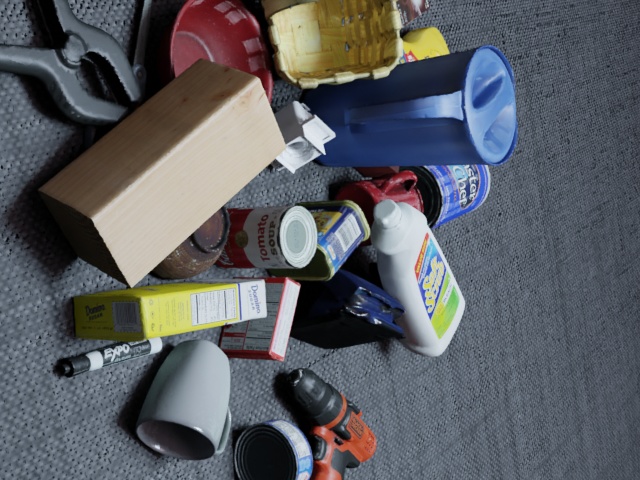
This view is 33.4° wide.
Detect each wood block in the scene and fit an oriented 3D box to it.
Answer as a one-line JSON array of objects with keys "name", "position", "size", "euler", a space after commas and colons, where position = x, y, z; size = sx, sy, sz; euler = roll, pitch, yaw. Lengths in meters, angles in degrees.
[{"name": "wood block", "position": [-0.142, -0.066, 0.983], "size": [0.205, 0.090, 0.091], "euler": [-44, 136, -23]}]

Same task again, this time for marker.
[{"name": "marker", "position": [-0.199, 0.110, 1.015], "size": [0.120, 0.020, 0.020], "euler": [-12, 98, -53]}]

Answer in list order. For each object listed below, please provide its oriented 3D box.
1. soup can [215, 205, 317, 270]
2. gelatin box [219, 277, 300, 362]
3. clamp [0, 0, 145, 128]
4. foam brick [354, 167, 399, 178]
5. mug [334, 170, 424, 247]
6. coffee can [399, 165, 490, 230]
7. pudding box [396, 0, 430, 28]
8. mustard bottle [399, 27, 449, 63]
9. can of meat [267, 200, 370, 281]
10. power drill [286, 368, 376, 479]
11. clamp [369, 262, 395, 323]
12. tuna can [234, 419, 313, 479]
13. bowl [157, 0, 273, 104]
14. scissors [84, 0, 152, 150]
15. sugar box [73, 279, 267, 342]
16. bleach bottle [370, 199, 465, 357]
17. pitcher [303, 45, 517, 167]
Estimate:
[{"name": "soup can", "position": [-0.062, -0.002, 1.138], "size": [0.068, 0.102, 0.068], "euler": [2, 87, -54]}, {"name": "gelatin box", "position": [-0.065, 0.085, 1.154], "size": [0.030, 0.073, 0.089], "euler": [33, 63, -49]}, {"name": "clamp", "position": [-0.238, -0.163, 0.951], "size": [0.209, 0.036, 0.164], "euler": [50, 52, -32]}, {"name": "foam brick", "position": [0.074, -0.127, 1.374], "size": [0.053, 0.051, 0.078], "euler": [35, 61, -48]}, {"name": "mug", "position": [0.075, -0.043, 1.327], "size": [0.081, 0.117, 0.093], "euler": [-9, 60, -49]}, {"name": "coffee can", "position": [0.153, -0.071, 1.438], "size": [0.140, 0.103, 0.103], "euler": [-23, 107, -52]}, {"name": "pudding box", "position": [0.101, -0.348, 1.432], "size": [0.089, 0.039, 0.113], "euler": [-42, 121, -47]}, {"name": "mustard bottle", "position": [0.107, -0.220, 1.419], "size": [0.191, 0.058, 0.096], "euler": [-32, 117, -50]}, {"name": "can of meat", "position": [-0.008, 0.002, 1.215], "size": [0.083, 0.102, 0.057], "euler": [-49, 125, -41]}, {"name": "power drill", "position": [-0.007, 0.263, 1.240], "size": [0.184, 0.057, 0.187], "euler": [50, 50, -40]}, {"name": "clamp", "position": [0.121, 0.067, 1.444], "size": [0.120, 0.039, 0.171], "euler": [-48, 130, -37]}, {"name": "tuna can", "position": [-0.050, 0.239, 1.158], "size": [0.033, 0.086, 0.086], "euler": [-4, 92, -55]}, {"name": "bowl", "position": [-0.118, -0.176, 1.108], "size": [0.161, 0.055, 0.162], "euler": [3, 86, -54]}, {"name": "scissors", "position": [-0.193, -0.155, 1.038], "size": [0.096, 0.016, 0.202], "euler": [-4, 92, -54]}, {"name": "sugar box", "position": [-0.141, 0.064, 1.035], "size": [0.175, 0.093, 0.048], "euler": [-10, 97, -55]}, {"name": "bleach bottle", "position": [0.110, 0.040, 1.306], "size": [0.102, 0.068, 0.250], "euler": [-60, 146, -22]}, {"name": "pitcher", "position": [0.094, -0.146, 1.240], "size": [0.149, 0.243, 0.145], "euler": [52, 49, -39]}]
